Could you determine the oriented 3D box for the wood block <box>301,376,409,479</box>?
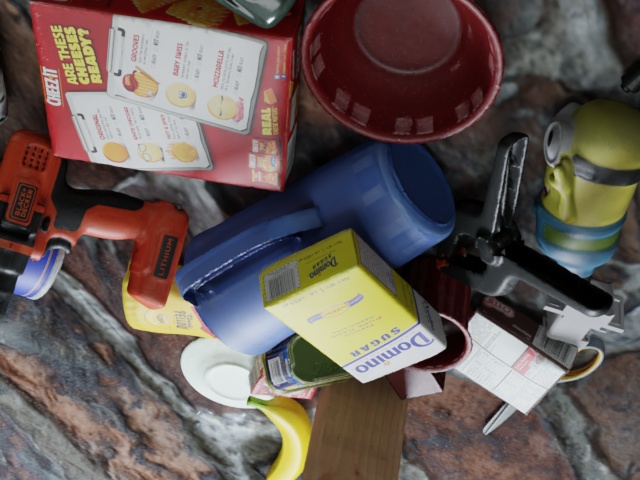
[{"bbox_3d":[0.034,0.231,1.135,0.090,0.206,0.091,17,134,-4],"label":"wood block"}]

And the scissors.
[{"bbox_3d":[0.214,0.148,1.146,0.096,0.016,0.202,36,131,-19],"label":"scissors"}]

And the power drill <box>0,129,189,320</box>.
[{"bbox_3d":[-0.227,0.008,0.999,0.187,0.184,0.057,18,176,-32],"label":"power drill"}]

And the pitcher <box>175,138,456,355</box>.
[{"bbox_3d":[-0.006,0.001,0.969,0.243,0.149,0.145,-31,115,32],"label":"pitcher"}]

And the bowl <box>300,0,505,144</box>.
[{"bbox_3d":[0.067,-0.155,0.855,0.162,0.055,0.162,7,135,7],"label":"bowl"}]

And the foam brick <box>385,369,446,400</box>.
[{"bbox_3d":[0.095,0.122,1.123,0.051,0.053,0.078,-14,129,25],"label":"foam brick"}]

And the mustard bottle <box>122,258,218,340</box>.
[{"bbox_3d":[-0.105,0.069,1.113,0.191,0.058,0.096,8,141,5],"label":"mustard bottle"}]

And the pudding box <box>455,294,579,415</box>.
[{"bbox_3d":[0.190,0.116,1.088,0.113,0.039,0.090,34,135,4],"label":"pudding box"}]

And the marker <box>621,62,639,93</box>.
[{"bbox_3d":[0.280,-0.156,0.830,0.020,0.020,0.121,30,133,-16],"label":"marker"}]

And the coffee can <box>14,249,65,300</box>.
[{"bbox_3d":[-0.328,-0.008,1.031,0.140,0.103,0.103,18,139,-33],"label":"coffee can"}]

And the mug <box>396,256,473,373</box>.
[{"bbox_3d":[0.098,0.063,1.043,0.093,0.081,0.117,-29,122,34],"label":"mug"}]

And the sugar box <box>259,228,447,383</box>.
[{"bbox_3d":[0.033,0.063,0.926,0.093,0.048,0.176,-25,139,20],"label":"sugar box"}]

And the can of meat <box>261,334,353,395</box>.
[{"bbox_3d":[0.001,0.120,1.091,0.102,0.057,0.084,-9,171,-21],"label":"can of meat"}]

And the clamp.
[{"bbox_3d":[0.156,-0.008,0.937,0.164,0.036,0.210,66,157,-7],"label":"clamp"}]

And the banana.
[{"bbox_3d":[-0.041,0.242,1.283,0.070,0.037,0.198,4,136,10],"label":"banana"}]

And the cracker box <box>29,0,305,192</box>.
[{"bbox_3d":[-0.124,-0.137,0.908,0.214,0.072,0.164,10,135,5],"label":"cracker box"}]

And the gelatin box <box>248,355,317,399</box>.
[{"bbox_3d":[-0.031,0.138,1.169,0.073,0.030,0.089,7,137,-19],"label":"gelatin box"}]
